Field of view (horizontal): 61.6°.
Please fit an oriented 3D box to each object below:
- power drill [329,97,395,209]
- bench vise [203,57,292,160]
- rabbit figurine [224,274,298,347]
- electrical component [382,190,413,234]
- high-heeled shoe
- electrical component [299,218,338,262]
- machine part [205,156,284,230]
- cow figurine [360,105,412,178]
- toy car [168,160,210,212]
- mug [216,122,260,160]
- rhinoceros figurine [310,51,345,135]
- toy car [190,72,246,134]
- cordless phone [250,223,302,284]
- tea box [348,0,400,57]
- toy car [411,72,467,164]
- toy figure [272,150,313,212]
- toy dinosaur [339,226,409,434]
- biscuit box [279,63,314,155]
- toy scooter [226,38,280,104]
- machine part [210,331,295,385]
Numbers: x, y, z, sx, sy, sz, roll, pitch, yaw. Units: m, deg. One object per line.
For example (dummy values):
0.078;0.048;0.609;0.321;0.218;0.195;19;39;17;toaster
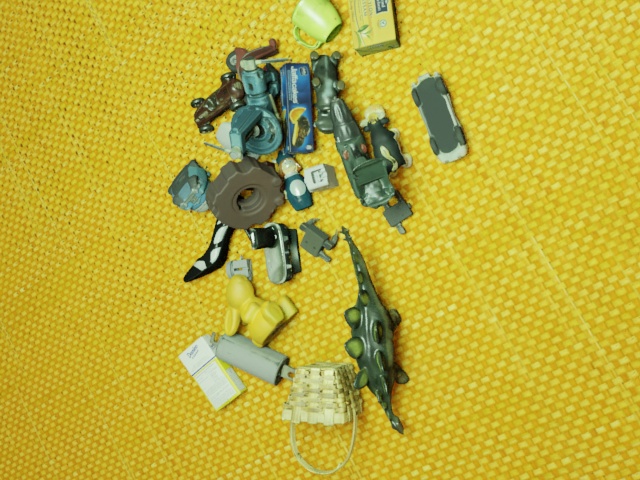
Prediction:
0.080;-0.170;1.128;0.086;0.207;0.231;-24;121;-5;power drill
-0.144;-0.264;1.155;0.129;0.241;0.223;13;133;10;bench vise
-0.163;0.163;1.298;0.173;0.122;0.162;46;121;7;rabbit figurine
0.178;-0.062;1.216;0.063;0.021;0.094;-32;82;17;electrical component
-0.273;-0.008;1.340;0.249;0.086;0.145;-33;81;11;high-heeled shoe
-0.004;-0.004;1.271;0.102;0.045;0.078;32;130;17;electrical component
-0.168;-0.103;1.224;0.179;0.179;0.056;-48;47;14;machine part
0.136;-0.223;1.184;0.068;0.098;0.167;-27;85;22;cow figurine
-0.305;-0.121;1.329;0.103;0.162;0.109;35;100;-32;toy car
-0.196;-0.255;1.303;0.107;0.081;0.109;27;107;24;mug
0.012;-0.335;1.218;0.073;0.112;0.190;-3;78;-9;rhinoceros figurine
-0.255;-0.329;1.306;0.202;0.053;0.089;-20;89;42;toy car
-0.113;0.033;1.233;0.089;0.184;0.146;-6;90;14;cordless phone
0.117;-0.507;1.194;0.098;0.068;0.169;-9;89;19;tea box
0.258;-0.265;1.165;0.074;0.056;0.201;-21;85;25;toy car
-0.063;-0.146;1.276;0.058;0.064;0.154;-25;86;54;toy figure
0.113;0.197;1.158;0.105;0.198;0.471;-15;89;16;toy dinosaur
-0.055;-0.299;1.234;0.063;0.059;0.202;-5;95;-18;biscuit box
-0.139;-0.400;1.279;0.135;0.075;0.184;-31;79;22;toy scooter
-0.166;0.288;1.318;0.243;0.079;0.079;20;98;16;machine part
